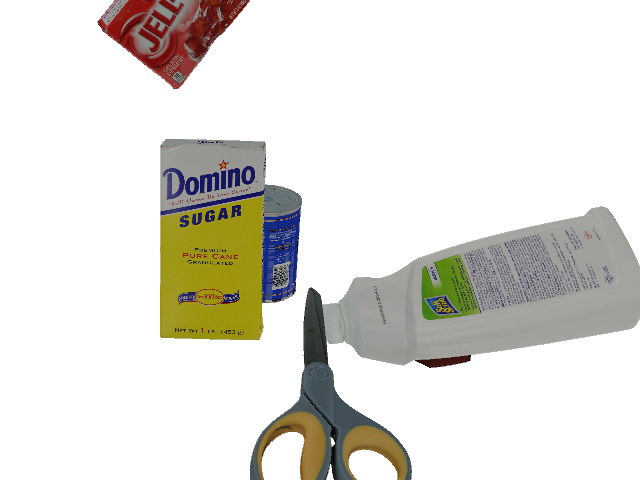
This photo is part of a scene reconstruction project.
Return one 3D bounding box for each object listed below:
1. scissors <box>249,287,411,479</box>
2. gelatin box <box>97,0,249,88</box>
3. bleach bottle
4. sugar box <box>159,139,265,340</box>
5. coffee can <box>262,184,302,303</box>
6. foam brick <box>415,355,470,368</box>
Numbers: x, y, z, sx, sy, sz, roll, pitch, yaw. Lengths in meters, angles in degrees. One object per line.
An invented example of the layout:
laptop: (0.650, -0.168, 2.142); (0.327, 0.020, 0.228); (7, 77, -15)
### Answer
scissors: (0.015, 0.092, 0.629); (0.096, 0.016, 0.201); (13, 32, 8)
gelatin box: (-0.109, -0.170, 0.792); (0.073, 0.089, 0.030); (37, 5, -32)
bleach bottle: (0.118, 0.041, 0.835); (0.250, 0.102, 0.068); (-8, -42, -8)
sugar box: (-0.096, -0.001, 0.955); (0.093, 0.176, 0.048); (1, 13, -1)
coffee can: (-0.081, 0.004, 1.516); (0.103, 0.140, 0.103); (3, 24, -2)
foam brick: (0.113, 0.077, 1.034); (0.051, 0.078, 0.053); (-9, 18, -32)
